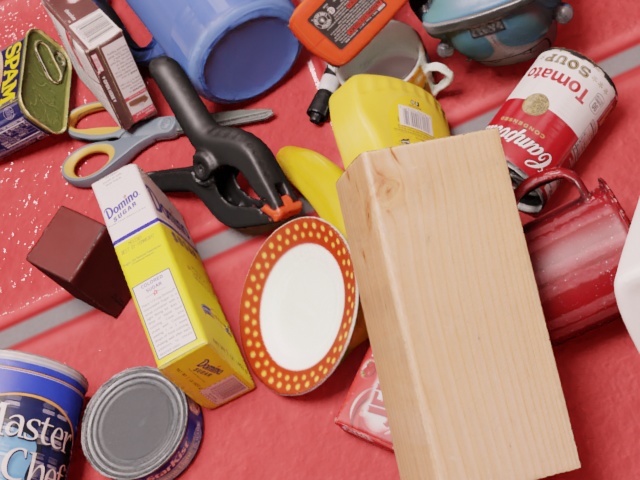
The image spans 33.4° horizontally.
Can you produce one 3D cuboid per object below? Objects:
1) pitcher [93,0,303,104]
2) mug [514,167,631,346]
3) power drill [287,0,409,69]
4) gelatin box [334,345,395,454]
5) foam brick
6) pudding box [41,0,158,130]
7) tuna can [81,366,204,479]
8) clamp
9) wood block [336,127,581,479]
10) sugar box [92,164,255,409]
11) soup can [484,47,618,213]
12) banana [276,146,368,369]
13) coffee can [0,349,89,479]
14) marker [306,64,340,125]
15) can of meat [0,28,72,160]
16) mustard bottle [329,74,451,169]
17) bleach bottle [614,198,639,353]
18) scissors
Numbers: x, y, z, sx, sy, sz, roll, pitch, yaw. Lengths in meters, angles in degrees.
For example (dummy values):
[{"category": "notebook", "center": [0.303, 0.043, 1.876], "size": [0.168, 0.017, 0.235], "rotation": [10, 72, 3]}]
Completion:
[{"category": "pitcher", "center": [-0.120, -0.225, 0.930], "size": [0.144, 0.149, 0.243], "rotation": [-24, 58, -17]}, {"category": "mug", "center": [0.163, 0.008, 0.697], "size": [0.081, 0.117, 0.093], "rotation": [-27, 19, 11]}, {"category": "power drill", "center": [0.046, -0.226, 0.824], "size": [0.185, 0.057, 0.187], "rotation": [-44, 17, 30]}, {"category": "gelatin box", "center": [0.062, 0.102, 0.730], "size": [0.073, 0.030, 0.089], "rotation": [19, 71, 28]}, {"category": "foam brick", "center": [-0.182, 0.018, 0.842], "size": [0.051, 0.078, 0.053], "rotation": [24, 74, 28]}, {"category": "pudding box", "center": [-0.191, -0.159, 0.922], "size": [0.039, 0.090, 0.114], "rotation": [-31, 46, -11]}, {"category": "tuna can", "center": [-0.130, 0.138, 0.783], "size": [0.086, 0.033, 0.086], "rotation": [-9, 60, 16]}, {"category": "clamp", "center": [-0.089, -0.054, 0.847], "size": [0.039, 0.120, 0.172], "rotation": [-25, 57, -40]}, {"category": "wood block", "center": [0.080, 0.047, 0.660], "size": [0.090, 0.090, 0.206], "rotation": [-11, 83, -11]}, {"category": "sugar box", "center": [-0.110, 0.033, 0.797], "size": [0.048, 0.093, 0.176], "rotation": [-27, 57, 4]}, {"category": "soup can", "center": [0.159, -0.079, 0.769], "size": [0.069, 0.068, 0.102], "rotation": [30, 76, 31]}, {"category": "banana", "center": [0.013, -0.002, 0.801], "size": [0.070, 0.037, 0.198], "rotation": [-19, 58, 11]}, {"category": "coffee can", "center": [-0.232, 0.161, 0.769], "size": [0.103, 0.102, 0.140], "rotation": [-3, 62, 20]}, {"category": "marker", "center": [0.016, -0.149, 0.890], "size": [0.020, 0.020, 0.121], "rotation": [12, 68, 26]}, {"category": "can of meat", "center": [-0.276, -0.128, 0.962], "size": [0.084, 0.057, 0.102], "rotation": [-21, 54, 26]}, {"category": "mustard bottle", "center": [0.061, -0.023, 0.762], "size": [0.058, 0.096, 0.191], "rotation": [-36, 50, 40]}, {"category": "bleach bottle", "center": [0.243, -0.019, 0.662], "size": [0.068, 0.102, 0.250], "rotation": [-18, 24, 34]}, {"category": "scissors", "center": [-0.143, -0.081, 0.916], "size": [0.202, 0.016, 0.096], "rotation": [9, 65, 26]}]
